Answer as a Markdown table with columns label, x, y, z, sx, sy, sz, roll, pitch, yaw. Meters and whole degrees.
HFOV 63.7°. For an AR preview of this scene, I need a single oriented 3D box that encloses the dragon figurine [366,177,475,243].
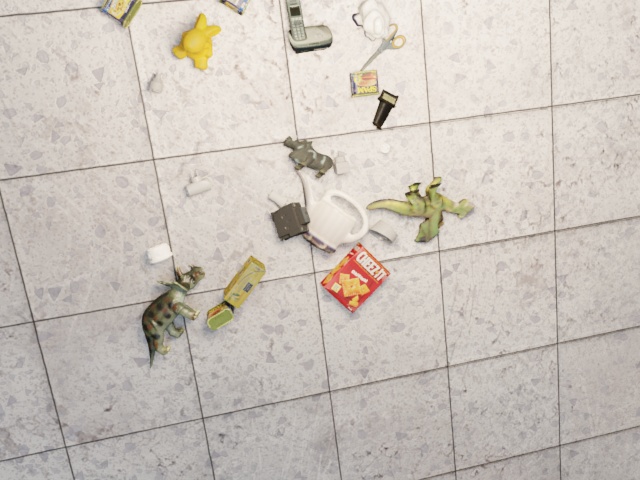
| label | x | y | z | sx | sy | sz | roll | pitch | yaw |
| --- | --- | --- | --- | --- | --- | --- | --- | --- | --- |
| dragon figurine | 0.383 | -0.095 | 1.929 | 0.411 | 0.124 | 0.239 | -18 | 112 | -5 |

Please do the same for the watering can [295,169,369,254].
| label | x | y | z | sx | sy | sz | roll | pitch | yaw |
| --- | --- | --- | --- | --- | --- | --- | --- | --- | --- |
| watering can | 0.006 | -0.094 | 1.859 | 0.347 | 0.104 | 0.224 | 35 | 94 | -1 |

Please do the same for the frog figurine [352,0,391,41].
| label | x | y | z | sx | sy | sz | roll | pitch | yaw |
| --- | --- | --- | --- | --- | --- | --- | --- | --- | --- |
| frog figurine | 0.188 | -0.742 | 1.727 | 0.123 | 0.161 | 0.136 | -25 | 106 | -5 |
